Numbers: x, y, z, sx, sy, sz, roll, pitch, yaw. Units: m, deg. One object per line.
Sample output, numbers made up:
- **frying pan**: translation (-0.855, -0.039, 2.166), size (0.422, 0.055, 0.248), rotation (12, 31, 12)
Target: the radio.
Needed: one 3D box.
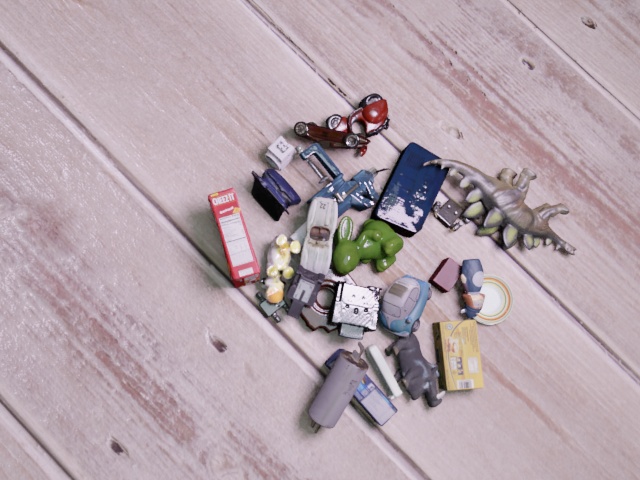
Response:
- **radio**: translation (0.240, -0.129, 1.420), size (0.131, 0.073, 0.229), rotation (27, 80, -1)

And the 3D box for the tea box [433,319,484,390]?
- **tea box**: translation (0.346, 0.287, 1.351), size (0.098, 0.068, 0.169), rotation (-1, 78, -5)

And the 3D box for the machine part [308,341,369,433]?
- **machine part**: translation (0.042, 0.347, 1.251), size (0.079, 0.079, 0.243), rotation (30, 100, 1)

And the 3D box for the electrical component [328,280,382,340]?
- **electrical component**: translation (0.084, 0.172, 1.303), size (0.115, 0.058, 0.134), rotation (10, 80, -4)

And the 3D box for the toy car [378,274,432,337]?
- **toy car**: translation (0.206, 0.151, 1.333), size (0.109, 0.102, 0.161), rotation (24, 74, 34)

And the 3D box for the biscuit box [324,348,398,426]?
- **biscuit box**: translation (0.098, 0.358, 1.318), size (0.059, 0.063, 0.203), rotation (-41, 85, -10)

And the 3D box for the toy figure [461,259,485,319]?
- **toy figure**: translation (0.386, 0.125, 1.359), size (0.064, 0.058, 0.154), rotation (-4, 92, 3)

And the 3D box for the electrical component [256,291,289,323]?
- **electrical component**: translation (-0.118, 0.160, 1.357), size (0.063, 0.021, 0.094), rotation (-39, 84, -11)

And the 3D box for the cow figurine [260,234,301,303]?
- **cow figurine**: translation (-0.109, 0.072, 1.340), size (0.068, 0.098, 0.167), rotation (18, 82, -20)

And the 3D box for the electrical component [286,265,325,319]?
- **electrical component**: translation (-0.041, 0.128, 1.294), size (0.075, 0.048, 0.119), rotation (19, 111, -1)

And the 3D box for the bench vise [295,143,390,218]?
- **bench vise**: translation (0.036, -0.160, 1.382), size (0.223, 0.129, 0.240), rotation (-40, 94, -7)

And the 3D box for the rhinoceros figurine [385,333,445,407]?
- **rhinoceros figurine**: translation (0.239, 0.325, 1.337), size (0.112, 0.073, 0.190), rotation (-20, 80, -19)

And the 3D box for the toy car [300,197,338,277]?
- **toy car**: translation (-0.003, -0.004, 1.309), size (0.073, 0.056, 0.201), rotation (9, 96, -4)

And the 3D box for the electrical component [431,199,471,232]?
- **electrical component**: translation (0.344, -0.066, 1.430), size (0.078, 0.045, 0.102), rotation (-40, 85, -9)

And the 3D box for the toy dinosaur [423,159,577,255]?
- **toy dinosaur**: translation (0.484, -0.096, 1.405), size (0.471, 0.105, 0.198), rotation (38, 80, -5)

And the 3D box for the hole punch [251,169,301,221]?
- **hole punch**: translation (-0.106, -0.124, 1.370), size (0.092, 0.115, 0.142), rotation (-38, 85, -19)

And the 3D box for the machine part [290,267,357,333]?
- **machine part**: translation (0.015, 0.145, 1.356), size (0.179, 0.056, 0.179), rotation (1, 79, -6)

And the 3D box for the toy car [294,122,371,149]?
- **toy car**: translation (0.029, -0.264, 1.377), size (0.202, 0.089, 0.053), rotation (17, 102, 13)

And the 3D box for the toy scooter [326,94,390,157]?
- **toy scooter**: translation (0.118, -0.301, 1.441), size (0.184, 0.075, 0.135), rotation (-29, 83, -6)

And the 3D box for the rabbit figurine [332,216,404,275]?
- **rabbit figurine**: translation (0.099, 0.014, 1.342), size (0.170, 0.121, 0.159), rotation (-26, 72, -25)
